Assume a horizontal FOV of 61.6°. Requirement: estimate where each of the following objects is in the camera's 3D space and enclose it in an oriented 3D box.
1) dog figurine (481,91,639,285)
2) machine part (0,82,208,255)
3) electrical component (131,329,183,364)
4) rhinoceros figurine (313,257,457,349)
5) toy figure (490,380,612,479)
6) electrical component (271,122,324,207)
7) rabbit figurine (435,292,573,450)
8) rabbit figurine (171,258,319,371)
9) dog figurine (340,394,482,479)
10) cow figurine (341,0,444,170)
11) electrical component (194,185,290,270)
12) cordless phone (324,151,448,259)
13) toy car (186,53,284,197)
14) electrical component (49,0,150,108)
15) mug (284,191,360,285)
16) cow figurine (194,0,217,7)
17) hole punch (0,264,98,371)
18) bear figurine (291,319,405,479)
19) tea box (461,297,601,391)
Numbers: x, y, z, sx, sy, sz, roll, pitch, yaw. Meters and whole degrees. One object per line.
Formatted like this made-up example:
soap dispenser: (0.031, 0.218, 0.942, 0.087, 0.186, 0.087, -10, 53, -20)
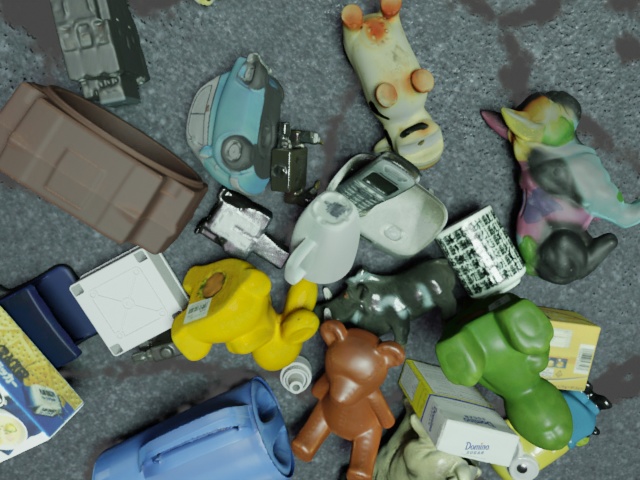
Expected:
dog figurine: (0.276, -0.073, 0.673, 0.219, 0.108, 0.191, 41, 99, -6)
machine part: (-0.227, -0.080, 0.583, 0.201, 0.201, 0.087, 33, 94, -10)
electrical component: (-0.194, 0.135, 0.700, 0.094, 0.063, 0.021, -15, 102, -2)
rhinoceros figurine: (0.084, 0.081, 0.691, 0.190, 0.073, 0.112, -21, 117, 14)
toy figure: (0.319, 0.271, 0.756, 0.180, 0.082, 0.089, -37, 136, -4)
electrical component: (-0.027, -0.092, 0.666, 0.045, 0.078, 0.102, 7, 99, 15)
rabbit figurine: (0.216, 0.157, 0.618, 0.121, 0.159, 0.170, -30, 86, 5)
rabbit figurine: (-0.075, 0.099, 0.680, 0.162, 0.122, 0.173, -25, 126, 15)
dog figurine: (0.108, 0.329, 0.712, 0.121, 0.172, 0.190, 39, 89, 0)
cow figurine: (0.087, -0.173, 0.639, 0.085, 0.127, 0.195, -24, 88, 1)
electrical component: (-0.091, -0.012, 0.685, 0.119, 0.048, 0.074, 30, 99, -11)
cordless phone: (0.093, -0.048, 0.616, 0.146, 0.184, 0.088, 33, 77, -10)
toy car: (-0.106, -0.135, 0.634, 0.103, 0.109, 0.161, 7, 93, 12)
electrical component: (-0.240, -0.216, 0.598, 0.058, 0.115, 0.134, -11, 103, 3)
mug: (-0.001, -0.002, 0.622, 0.109, 0.107, 0.081, -37, 69, -27)
cow figurine: (-0.131, -0.358, 0.604, 0.098, 0.068, 0.167, -20, 102, 7)
hole punch: (-0.352, 0.107, 0.673, 0.116, 0.092, 0.142, -29, 106, 6)
bear figurine: (0.036, 0.199, 0.667, 0.120, 0.132, 0.195, 19, 143, 15)
tea box: (0.276, 0.141, 0.733, 0.170, 0.068, 0.098, 9, 100, -5)
